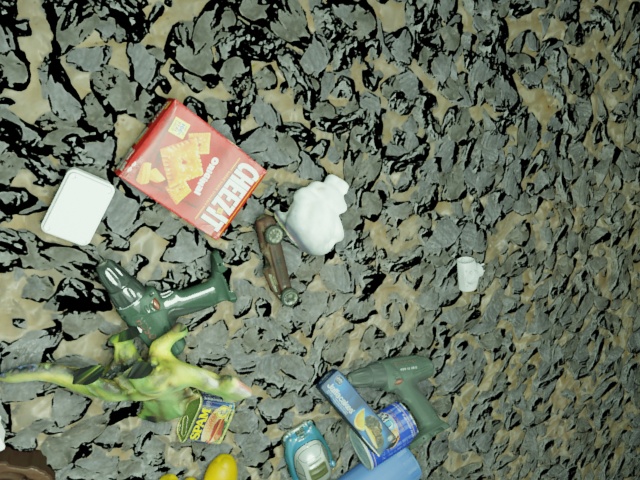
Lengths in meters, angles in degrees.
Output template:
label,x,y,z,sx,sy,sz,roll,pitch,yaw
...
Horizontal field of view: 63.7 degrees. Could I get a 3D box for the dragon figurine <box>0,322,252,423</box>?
label,x,y,z,sx,sy,sz,roll,pitch,yaw
dragon figurine,-0.329,0.275,0.934,0.410,0.125,0.237,-8,130,4

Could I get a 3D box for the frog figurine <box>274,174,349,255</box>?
label,x,y,z,sx,sy,sz,roll,pitch,yaw
frog figurine,0.003,-0.052,1.037,0.159,0.123,0.137,-39,98,0
